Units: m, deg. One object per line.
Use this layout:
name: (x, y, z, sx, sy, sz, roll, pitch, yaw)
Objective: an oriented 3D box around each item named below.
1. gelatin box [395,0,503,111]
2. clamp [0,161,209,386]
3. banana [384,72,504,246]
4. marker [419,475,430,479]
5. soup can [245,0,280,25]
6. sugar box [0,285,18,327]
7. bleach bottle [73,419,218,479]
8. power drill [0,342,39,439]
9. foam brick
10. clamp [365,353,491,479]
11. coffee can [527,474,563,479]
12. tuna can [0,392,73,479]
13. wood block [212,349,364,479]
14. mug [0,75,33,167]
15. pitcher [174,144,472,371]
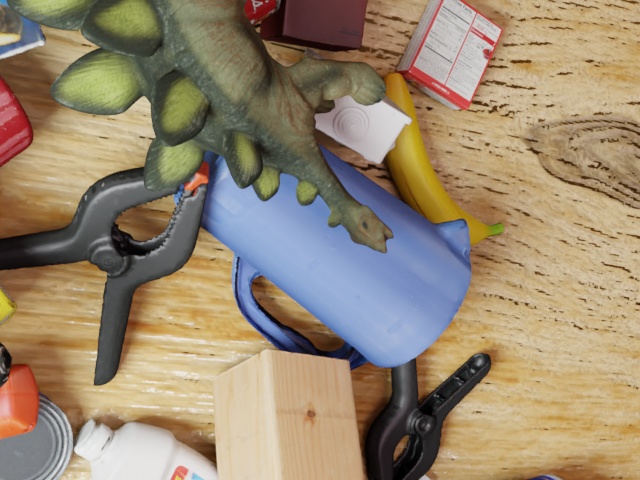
gelatin box: (0.120, -0.176, 0.989, 0.073, 0.030, 0.089, 27, 83, -25)
clamp: (-0.158, 0.017, 0.822, 0.210, 0.036, 0.164, -33, 118, 14)
banana: (0.099, -0.060, 0.991, 0.197, 0.037, 0.069, 54, 53, -23)
marker: (0.063, 0.273, 1.016, 0.121, 0.020, 0.020, -48, 114, -15)
soup can: (-0.092, -0.190, 0.859, 0.102, 0.069, 0.068, -35, 110, -19)
sugar box: (-0.285, -0.004, 0.745, 0.048, 0.093, 0.176, -43, 96, -19)
bleach bottle: (-0.108, 0.239, 0.903, 0.250, 0.068, 0.102, 41, 80, -22)
power drill: (-0.263, 0.104, 0.717, 0.184, 0.187, 0.057, -10, 75, 9)
foam brick: (-0.006, -0.192, 0.911, 0.078, 0.051, 0.053, 6, 94, -27)
clamp: (0.083, 0.159, 1.002, 0.120, 0.039, 0.171, 33, 81, -25)
coffee can: (0.175, 0.290, 1.027, 0.140, 0.103, 0.103, -6, 98, -26)
tuna can: (-0.241, 0.160, 0.841, 0.086, 0.034, 0.086, -3, 97, -27)
wood block: (-0.023, 0.204, 0.869, 0.090, 0.090, 0.206, 12, 60, -35)
mug: (-0.271, -0.091, 0.772, 0.081, 0.093, 0.117, -40, 95, -23)
pitcher: (-0.006, 0.001, 0.898, 0.242, 0.145, 0.149, 36, 59, -22)
